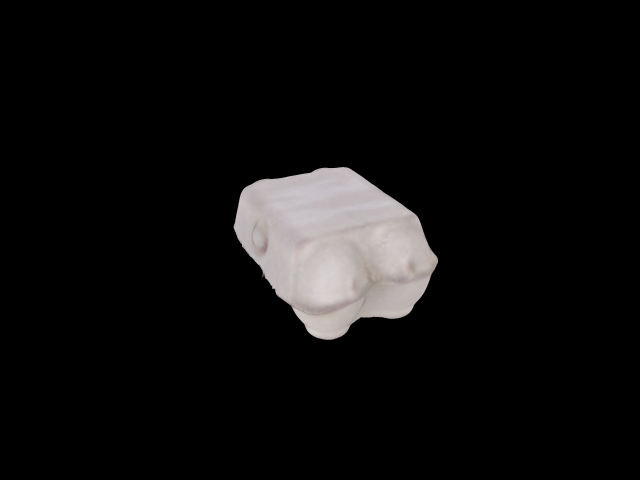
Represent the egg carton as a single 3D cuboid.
[{"bbox_3d":[0.004,0.001,0.400,0.107,0.069,0.150,-14,32,-23],"label":"egg carton"}]
